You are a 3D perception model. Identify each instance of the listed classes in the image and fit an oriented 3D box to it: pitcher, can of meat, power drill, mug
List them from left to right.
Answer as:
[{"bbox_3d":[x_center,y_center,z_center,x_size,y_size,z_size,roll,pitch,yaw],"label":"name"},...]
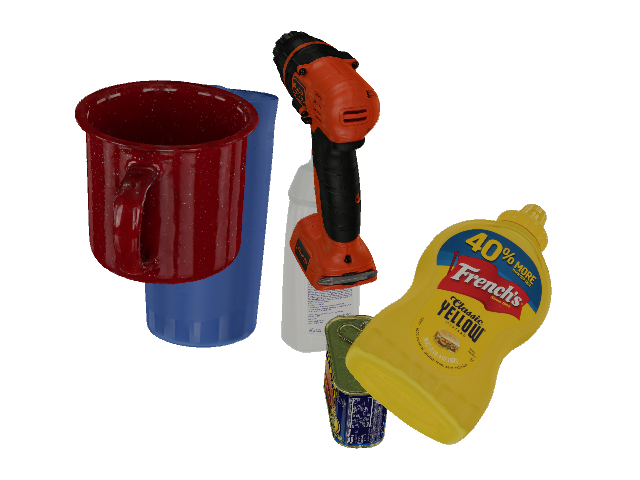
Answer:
[{"bbox_3d":[-0.082,-0.024,0.550,0.093,0.081,0.117,7,28,3],"label":"mug"},{"bbox_3d":[-0.106,-0.029,1.034,0.149,0.243,0.145,-2,15,-18],"label":"pitcher"},{"bbox_3d":[0.001,-0.068,0.875,0.057,0.188,0.184,-10,27,-11],"label":"power drill"},{"bbox_3d":[0.034,0.137,1.030,0.057,0.084,0.102,-3,40,-7],"label":"can of meat"}]

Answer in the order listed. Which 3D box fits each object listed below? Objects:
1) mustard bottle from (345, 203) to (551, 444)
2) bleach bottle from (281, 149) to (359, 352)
[{"bbox_3d":[0.106,0.042,0.745,0.096,0.191,0.058,37,-30,7],"label":"mustard bottle"},{"bbox_3d":[0.006,0.006,1.291,0.102,0.251,0.068,-7,19,-30],"label":"bleach bottle"}]
